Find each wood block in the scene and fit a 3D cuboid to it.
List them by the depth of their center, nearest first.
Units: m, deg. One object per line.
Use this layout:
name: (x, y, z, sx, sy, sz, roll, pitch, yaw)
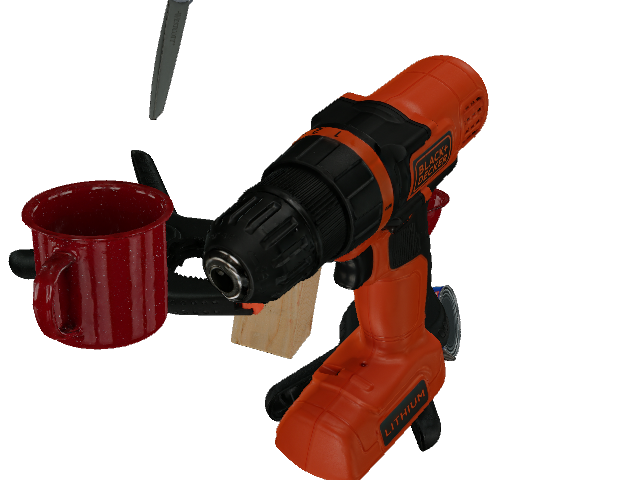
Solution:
wood block: (-0.052, 0.037, 1.414, 0.090, 0.206, 0.090, 14, 22, 12)

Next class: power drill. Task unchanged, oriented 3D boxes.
power drill: (0.015, 0.025, 0.500, 0.057, 0.188, 0.184, 25, 43, 27)

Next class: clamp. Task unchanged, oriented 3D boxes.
clamp: (0.052, 0.081, 0.747, 0.120, 0.039, 0.171, 19, 43, 24)
clamp: (-0.129, 0.000, 0.885, 0.210, 0.036, 0.164, 19, 51, 21)

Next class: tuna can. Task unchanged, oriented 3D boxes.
tuna can: (0.139, 0.097, 1.266, 0.034, 0.086, 0.086, -6, -2, 22)

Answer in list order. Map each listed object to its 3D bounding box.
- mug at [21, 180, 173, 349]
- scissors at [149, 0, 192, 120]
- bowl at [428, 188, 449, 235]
mug: (-0.142, 0.021, 0.668, 0.093, 0.081, 0.117, 8, 25, 14)
scissors: (-0.077, -0.182, 0.741, 0.096, 0.202, 0.016, -5, -13, -6)
bowl: (0.051, -0.017, 1.083, 0.162, 0.055, 0.162, -3, 14, 0)
